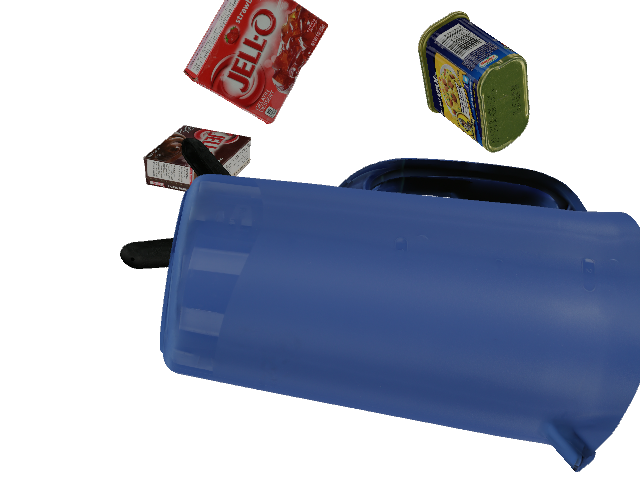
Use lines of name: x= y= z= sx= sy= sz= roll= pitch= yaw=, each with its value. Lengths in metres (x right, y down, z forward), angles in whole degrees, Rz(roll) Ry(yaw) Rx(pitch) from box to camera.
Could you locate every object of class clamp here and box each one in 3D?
clamp: x=-0.069 y=0.002 z=0.976 sx=0.210 sy=0.164 sz=0.036 roll=28 pitch=-41 yaw=3

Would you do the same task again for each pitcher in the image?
pitcher: x=0.043 y=0.025 z=0.581 sx=0.242 sy=0.145 sz=0.149 roll=9 pitch=8 yaw=-3

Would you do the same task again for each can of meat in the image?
can of meat: x=0.138 y=-0.139 z=0.948 sx=0.057 sy=0.102 sz=0.084 roll=-33 pitch=49 yaw=-13

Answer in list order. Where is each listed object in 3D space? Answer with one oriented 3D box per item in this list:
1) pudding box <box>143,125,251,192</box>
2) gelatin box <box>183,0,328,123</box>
pudding box: x=-0.143 y=-0.095 z=1.254 sx=0.090 sy=0.039 sz=0.113 roll=11 pitch=31 yaw=16
gelatin box: x=-0.048 y=-0.143 z=0.796 sx=0.073 sy=0.089 sz=0.030 roll=27 pitch=7 yaw=-32
